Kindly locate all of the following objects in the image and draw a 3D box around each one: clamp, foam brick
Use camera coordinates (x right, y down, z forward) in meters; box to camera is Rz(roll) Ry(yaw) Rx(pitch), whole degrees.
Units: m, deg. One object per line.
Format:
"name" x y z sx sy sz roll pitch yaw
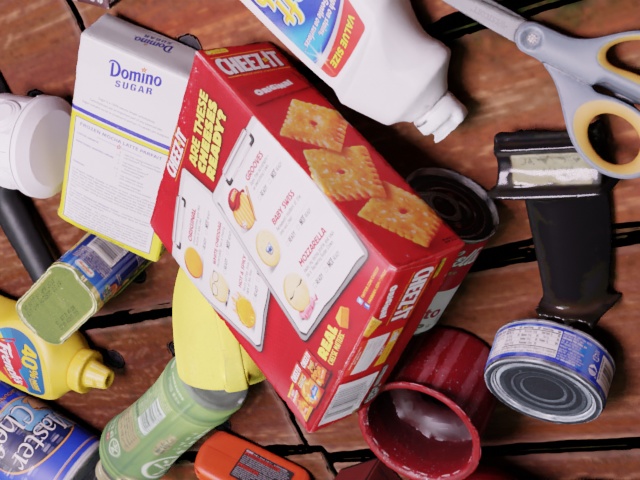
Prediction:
"clamp" -0.299 -0.060 0.917 0.165 0.036 0.210 17 126 19
"foam brick" 0.047 0.233 0.909 0.051 0.052 0.078 -30 102 40

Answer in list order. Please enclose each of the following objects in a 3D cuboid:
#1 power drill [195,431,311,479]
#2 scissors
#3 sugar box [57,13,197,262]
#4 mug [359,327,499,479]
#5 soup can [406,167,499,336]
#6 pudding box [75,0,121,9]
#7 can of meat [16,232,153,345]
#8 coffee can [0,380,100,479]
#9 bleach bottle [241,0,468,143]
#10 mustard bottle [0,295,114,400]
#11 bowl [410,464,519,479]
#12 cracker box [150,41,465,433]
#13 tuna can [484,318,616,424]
"power drill" -0.088 0.265 1.007 0.184 0.057 0.188 22 132 10
"scissors" 0.130 -0.100 0.640 0.202 0.016 0.096 18 107 19
"sugar box" -0.142 -0.074 0.809 0.093 0.048 0.176 24 128 5
"mug" 0.076 0.111 0.787 0.117 0.081 0.093 35 132 4
"soup can" 0.070 0.009 0.731 0.068 0.068 0.102 32 132 7
"pudding box" -0.175 -0.224 0.731 0.090 0.039 0.113 17 128 19
"can of meat" -0.196 0.033 0.890 0.057 0.083 0.102 46 132 -6
"coffee can" -0.294 0.208 1.055 0.140 0.102 0.103 30 131 9
"bleach bottle" 0.002 -0.164 0.655 0.251 0.068 0.103 46 134 -8
"mustard bottle" -0.277 0.101 1.001 0.192 0.058 0.096 17 127 19
"bowl" 0.111 0.226 0.841 0.162 0.055 0.162 -1 126 -1
"cracker box" -0.019 -0.005 0.721 0.214 0.071 0.164 49 137 28
"tuna can" 0.158 0.093 0.741 0.086 0.033 0.086 18 148 11
